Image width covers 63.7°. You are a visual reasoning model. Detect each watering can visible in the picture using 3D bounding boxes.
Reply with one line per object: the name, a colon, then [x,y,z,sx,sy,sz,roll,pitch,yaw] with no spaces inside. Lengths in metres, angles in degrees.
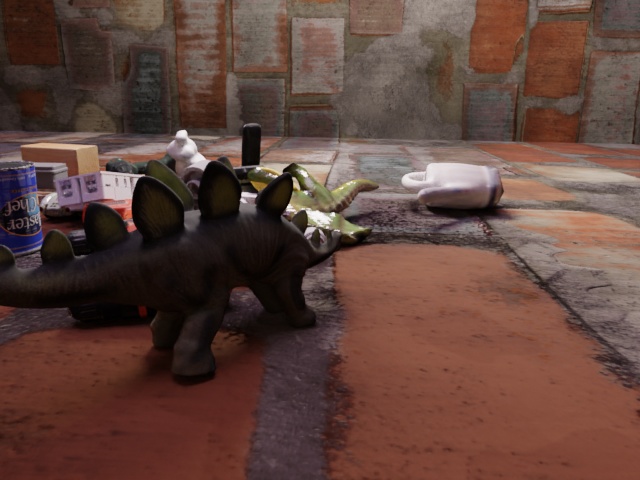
watering can: [0.299,-0.114,1.154,0.224,0.103,0.352,3,15,5]

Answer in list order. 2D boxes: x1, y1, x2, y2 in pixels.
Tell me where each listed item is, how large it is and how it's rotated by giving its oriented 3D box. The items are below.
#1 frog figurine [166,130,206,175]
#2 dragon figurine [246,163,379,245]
frog figurine: [-0.335,-0.205,1.338,0.123,0.158,0.139,-2,15,-18]
dragon figurine: [0.003,-0.050,0.988,0.412,0.119,0.247,-10,36,-28]
